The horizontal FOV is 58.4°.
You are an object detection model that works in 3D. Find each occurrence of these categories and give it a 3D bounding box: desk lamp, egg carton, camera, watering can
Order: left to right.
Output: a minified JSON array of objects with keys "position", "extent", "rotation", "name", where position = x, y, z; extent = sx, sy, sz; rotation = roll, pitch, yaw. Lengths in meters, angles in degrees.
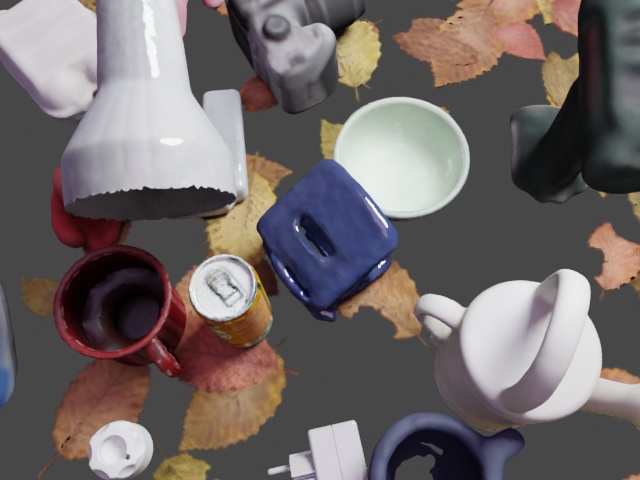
[{"position":[-0.267,-0.193,0.592],"extent":[0.107,0.069,0.150],"rotation":[-42,74,-14],"name":"egg carton"},{"position":[-0.127,-0.090,0.473],"extent":[0.118,0.213,0.203],"rotation":[-7,69,-1],"name":"desk lamp"},{"position":[-0.014,-0.229,0.585],"extent":[0.137,0.101,0.143],"rotation":[-29,71,-10],"name":"camera"},{"position":[0.155,0.082,0.413],"extent":[0.172,0.194,0.101],"rotation":[5,69,3],"name":"watering can"}]

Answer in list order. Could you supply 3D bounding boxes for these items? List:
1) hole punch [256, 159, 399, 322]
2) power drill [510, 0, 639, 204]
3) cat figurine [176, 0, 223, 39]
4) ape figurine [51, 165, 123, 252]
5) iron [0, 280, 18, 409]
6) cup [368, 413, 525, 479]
[{"position":[0.005,0.002,0.501],"extent":[0.101,0.091,0.108],"rotation":[-35,72,-12],"name":"hole punch"},{"position":[0.227,-0.130,0.486],"extent":[0.075,0.208,0.229],"rotation":[4,69,3],"name":"power drill"},{"position":[-0.166,-0.274,0.595],"extent":[0.067,0.118,0.128],"rotation":[34,73,13],"name":"cat figurine"},{"position":[-0.213,-0.037,0.519],"extent":[0.078,0.092,0.076],"rotation":[-27,71,-9],"name":"ape figurine"},{"position":[-0.345,0.048,0.462],"extent":[0.118,0.141,0.258],"rotation":[-19,70,-6],"name":"iron"},{"position":[0.091,0.174,0.432],"extent":[0.118,0.095,0.091],"rotation":[-25,70,-8],"name":"cup"}]
